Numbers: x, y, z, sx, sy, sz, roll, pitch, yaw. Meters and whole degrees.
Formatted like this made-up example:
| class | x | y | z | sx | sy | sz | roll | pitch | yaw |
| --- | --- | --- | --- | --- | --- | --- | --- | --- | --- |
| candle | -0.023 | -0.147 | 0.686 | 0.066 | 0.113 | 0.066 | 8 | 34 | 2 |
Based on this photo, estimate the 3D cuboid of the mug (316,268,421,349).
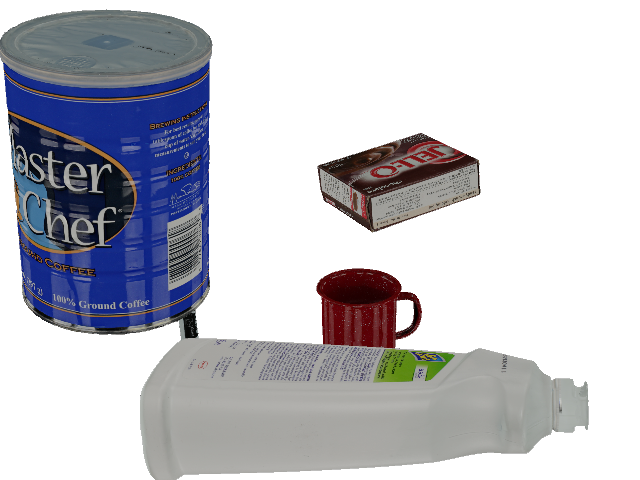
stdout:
| class | x | y | z | sx | sy | sz | roll | pitch | yaw |
| --- | --- | --- | --- | --- | --- | --- | --- | --- | --- |
| mug | 0.055 | 0.086 | 1.184 | 0.117 | 0.081 | 0.093 | -5 | 24 | -8 |

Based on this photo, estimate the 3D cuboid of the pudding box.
| class | x | y | z | sx | sy | sz | roll | pitch | yaw |
| --- | --- | --- | --- | --- | --- | --- | --- | --- | --- |
| pudding box | 0.068 | -0.052 | 0.922 | 0.113 | 0.039 | 0.090 | -21 | 28 | -21 |

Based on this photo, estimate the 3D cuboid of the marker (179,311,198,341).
| class | x | y | z | sx | sy | sz | roll | pitch | yaw |
| --- | --- | --- | --- | --- | --- | --- | --- | --- | --- |
| marker | -0.141 | 0.059 | 1.107 | 0.020 | 0.121 | 0.020 | -3 | 22 | 1 |

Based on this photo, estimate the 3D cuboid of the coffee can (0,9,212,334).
| class | x | y | z | sx | sy | sz | roll | pitch | yaw |
| --- | --- | --- | --- | --- | --- | --- | --- | --- | --- |
| coffee can | -0.108 | -0.037 | 0.554 | 0.103 | 0.140 | 0.103 | 3 | 28 | -2 |

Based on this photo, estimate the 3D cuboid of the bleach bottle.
| class | x | y | z | sx | sy | sz | roll | pitch | yaw |
| --- | --- | --- | --- | --- | --- | --- | --- | --- | --- |
| bleach bottle | 0.029 | 0.099 | 0.629 | 0.251 | 0.068 | 0.102 | -1 | 17 | 11 |
